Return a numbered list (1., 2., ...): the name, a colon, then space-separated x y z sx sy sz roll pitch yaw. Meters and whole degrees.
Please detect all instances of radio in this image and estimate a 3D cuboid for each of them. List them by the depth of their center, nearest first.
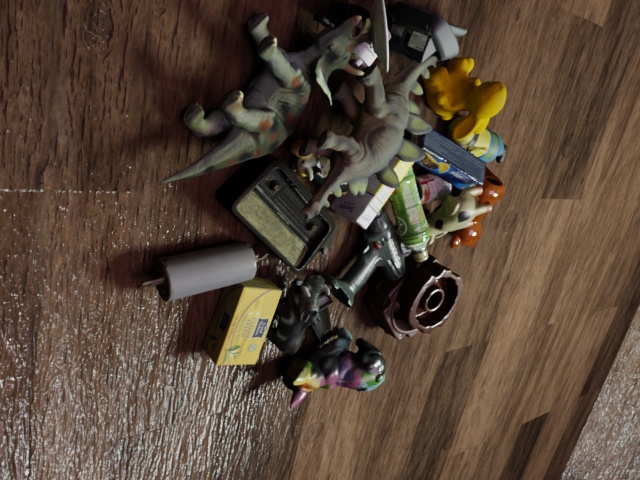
1. radio: -0.075 -0.051 1.010 0.131 0.073 0.229 -49 134 -7

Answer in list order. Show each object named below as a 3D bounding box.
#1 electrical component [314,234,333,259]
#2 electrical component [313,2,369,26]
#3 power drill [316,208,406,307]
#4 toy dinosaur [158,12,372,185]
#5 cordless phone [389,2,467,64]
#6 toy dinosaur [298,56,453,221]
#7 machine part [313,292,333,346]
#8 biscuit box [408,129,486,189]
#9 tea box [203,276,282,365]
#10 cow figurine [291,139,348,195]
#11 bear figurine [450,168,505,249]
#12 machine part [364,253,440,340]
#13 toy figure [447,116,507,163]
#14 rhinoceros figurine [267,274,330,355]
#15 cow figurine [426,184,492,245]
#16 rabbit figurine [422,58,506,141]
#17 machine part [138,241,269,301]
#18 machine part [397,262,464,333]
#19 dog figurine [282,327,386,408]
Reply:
1. electrical component: -0.002 -0.003 1.129 0.063 0.021 0.093 -21 133 -30
2. electrical component: 0.045 -0.383 0.935 0.119 0.075 0.047 9 107 -39
3. power drill: 0.089 0.033 1.194 0.207 0.086 0.231 -48 126 -19
4. toy dinosaur: -0.086 -0.219 0.890 0.404 0.131 0.192 -51 134 2
5. cordless phone: 0.233 -0.393 1.030 0.184 0.147 0.088 -10 126 -33
6. toy dinosaur: 0.109 -0.216 0.996 0.198 0.105 0.471 42 72 -28
7. machine part: 0.000 0.173 1.218 0.084 0.039 0.138 -33 128 -29
8. biscuit box: 0.284 -0.178 1.202 0.202 0.059 0.063 24 65 -28
9. tea box: -0.154 0.157 1.061 0.098 0.068 0.169 9 106 -41
10. cow figurine: 0.003 -0.140 1.037 0.167 0.068 0.098 6 114 -40
11. bear figurine: 0.378 -0.081 1.361 0.120 0.132 0.195 -6 135 -36
12. machine part: 0.220 0.135 1.346 0.201 0.087 0.201 -42 131 -14
13. toy figure: 0.372 -0.236 1.278 0.180 0.082 0.089 7 89 -34
14. rhinoceros figurine: -0.049 0.150 1.115 0.073 0.112 0.190 7 116 -39
15. cow figurine: 0.297 -0.052 1.260 0.127 0.085 0.195 -12 164 -17
16. rabbit figurine: 0.309 -0.293 1.131 0.122 0.173 0.162 -22 121 -34
17. machine part: -0.203 0.053 0.960 0.243 0.079 0.079 -14 121 -35
18. machine part: 0.262 0.137 1.284 0.179 0.056 0.179 -18 123 -30
19. dog figurine: 0.023 0.307 1.219 0.219 0.192 0.108 -28 136 -45
